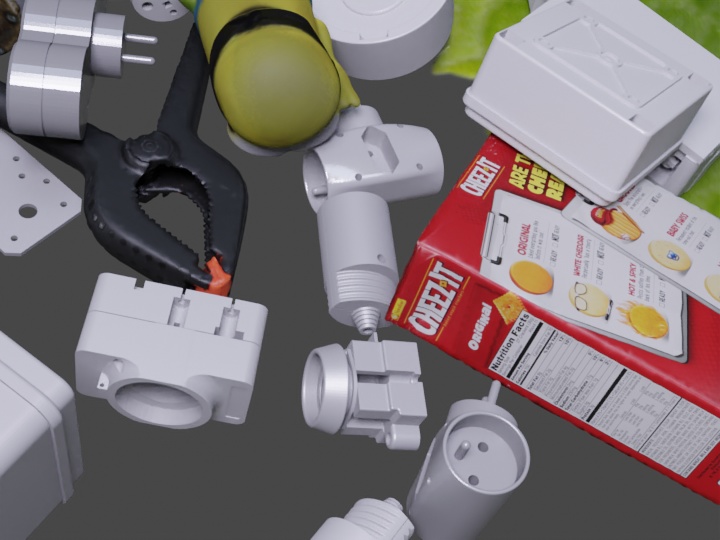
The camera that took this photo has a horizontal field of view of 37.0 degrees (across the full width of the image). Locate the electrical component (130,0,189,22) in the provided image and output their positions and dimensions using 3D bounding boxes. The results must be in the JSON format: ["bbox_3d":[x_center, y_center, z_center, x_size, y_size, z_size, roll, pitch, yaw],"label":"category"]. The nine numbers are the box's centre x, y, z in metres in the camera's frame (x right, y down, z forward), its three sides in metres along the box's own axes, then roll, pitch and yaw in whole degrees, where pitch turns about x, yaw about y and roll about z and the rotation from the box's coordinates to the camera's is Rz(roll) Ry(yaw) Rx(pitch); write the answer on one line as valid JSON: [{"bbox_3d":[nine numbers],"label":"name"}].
[{"bbox_3d":[-0.134,-0.201,0.721,0.045,0.045,0.055,-2,58,-15],"label":"electrical component"}]

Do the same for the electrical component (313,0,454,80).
[{"bbox_3d":[0.013,-0.179,0.727,0.108,0.060,0.108,-4,64,8],"label":"electrical component"}]

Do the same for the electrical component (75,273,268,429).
[{"bbox_3d":[-0.099,0.046,0.562,0.089,0.050,0.055,12,55,-6],"label":"electrical component"}]

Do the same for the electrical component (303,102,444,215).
[{"bbox_3d":[0.002,-0.075,0.671,0.077,0.043,0.079,-11,60,-21],"label":"electrical component"}]

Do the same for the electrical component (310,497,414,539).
[{"bbox_3d":[-0.006,0.143,0.524,0.043,0.043,0.081,37,56,11],"label":"electrical component"}]

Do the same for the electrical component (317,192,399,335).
[{"bbox_3d":[0.000,0.000,0.620,0.043,0.043,0.081,1,57,-13],"label":"electrical component"}]

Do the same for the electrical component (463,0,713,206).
[{"bbox_3d":[0.136,-0.103,0.639,0.109,0.056,0.109,38,41,17],"label":"electrical component"}]

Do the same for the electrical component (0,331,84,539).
[{"bbox_3d":[-0.173,0.074,0.486,0.078,0.113,0.057,35,59,10],"label":"electrical component"}]

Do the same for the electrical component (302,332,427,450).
[{"bbox_3d":[0.001,0.065,0.577,0.055,0.048,0.066,6,56,-19],"label":"electrical component"}]

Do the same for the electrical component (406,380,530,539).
[{"bbox_3d":[0.058,0.093,0.552,0.043,0.077,0.079,21,54,1],"label":"electrical component"}]

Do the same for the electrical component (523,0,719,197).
[{"bbox_3d":[0.183,-0.124,0.736,0.150,0.061,0.089,41,57,14],"label":"electrical component"}]

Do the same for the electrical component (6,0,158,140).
[{"bbox_3d":[-0.156,-0.131,0.625,0.074,0.052,0.138,5,50,-9],"label":"electrical component"}]

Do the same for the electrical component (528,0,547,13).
[{"bbox_3d":[0.158,-0.227,0.782,0.050,0.089,0.055,4,56,-11],"label":"electrical component"}]
